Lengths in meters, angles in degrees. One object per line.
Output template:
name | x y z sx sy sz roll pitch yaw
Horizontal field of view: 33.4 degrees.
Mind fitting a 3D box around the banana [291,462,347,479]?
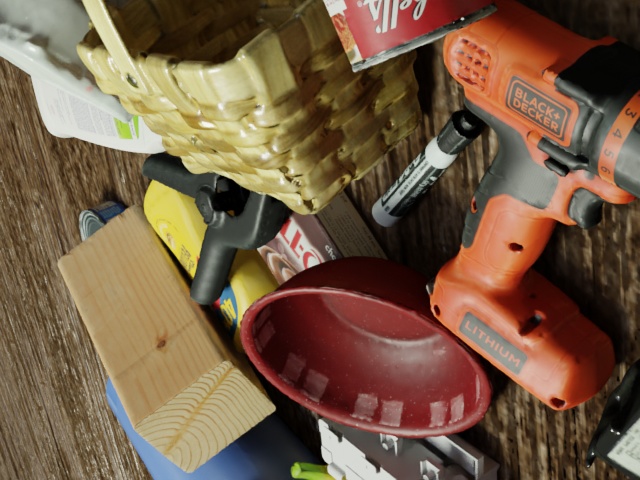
banana | 0.070 0.213 0.764 0.198 0.069 0.037 28 111 26

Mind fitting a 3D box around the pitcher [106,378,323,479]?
pitcher | -0.086 0.194 0.953 0.243 0.144 0.149 45 133 37

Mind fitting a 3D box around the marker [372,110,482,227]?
marker | 0.062 -0.041 0.627 0.020 0.020 0.121 58 150 11

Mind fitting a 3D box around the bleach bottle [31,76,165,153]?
bleach bottle | -0.149 -0.110 0.867 0.251 0.068 0.102 24 132 46

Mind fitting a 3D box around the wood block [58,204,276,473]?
wood block | -0.133 0.077 0.890 0.206 0.091 0.090 53 180 43

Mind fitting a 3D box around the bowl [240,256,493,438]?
bowl | 0.034 0.060 0.670 0.162 0.055 0.162 14 144 10

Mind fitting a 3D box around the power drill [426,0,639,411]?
power drill | 0.127 -0.005 0.516 0.185 0.057 0.188 40 141 32

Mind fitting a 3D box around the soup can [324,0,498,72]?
soup can | 0.026 -0.132 0.457 0.069 0.068 0.102 -7 109 59

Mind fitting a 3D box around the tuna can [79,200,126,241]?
tuna can | -0.207 0.004 1.076 0.086 0.033 0.086 38 141 38

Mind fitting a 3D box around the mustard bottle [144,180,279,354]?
mustard bottle | -0.069 0.031 0.851 0.192 0.058 0.096 54 156 16

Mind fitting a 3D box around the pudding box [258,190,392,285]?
pudding box | -0.005 0.001 0.745 0.113 0.039 0.090 55 148 15

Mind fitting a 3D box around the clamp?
clamp | -0.074 -0.034 0.753 0.120 0.039 0.172 58 141 6
